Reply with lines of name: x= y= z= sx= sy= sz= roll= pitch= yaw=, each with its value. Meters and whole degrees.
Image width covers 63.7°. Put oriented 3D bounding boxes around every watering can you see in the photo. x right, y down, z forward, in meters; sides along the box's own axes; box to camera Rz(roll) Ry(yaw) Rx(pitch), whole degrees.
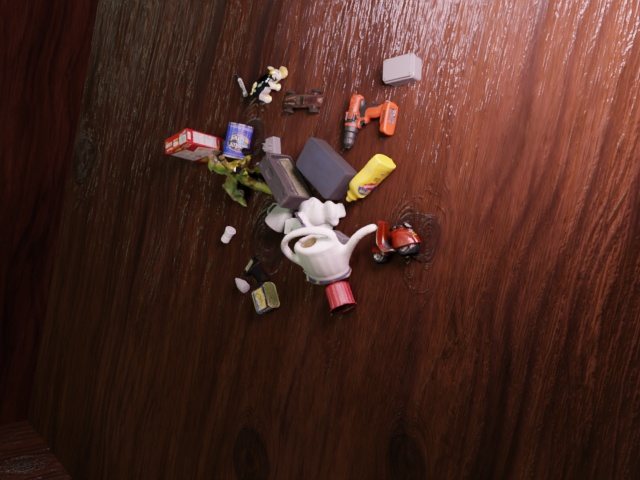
watering can: x=0.041 y=0.043 z=1.671 sx=0.346 sy=0.220 sz=0.106 roll=-6 pitch=39 yaw=25

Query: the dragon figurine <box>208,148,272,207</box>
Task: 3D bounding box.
dragon figurine: x=-0.297 y=-0.224 z=2.053 sx=0.124 sy=0.412 sz=0.237 roll=-44 pitch=-10 yaw=-33

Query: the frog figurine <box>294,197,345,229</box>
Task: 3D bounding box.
frog figurine: x=0.005 y=-0.090 z=1.793 sx=0.159 sy=0.138 sz=0.122 roll=-31 pitch=-5 yaw=-1
